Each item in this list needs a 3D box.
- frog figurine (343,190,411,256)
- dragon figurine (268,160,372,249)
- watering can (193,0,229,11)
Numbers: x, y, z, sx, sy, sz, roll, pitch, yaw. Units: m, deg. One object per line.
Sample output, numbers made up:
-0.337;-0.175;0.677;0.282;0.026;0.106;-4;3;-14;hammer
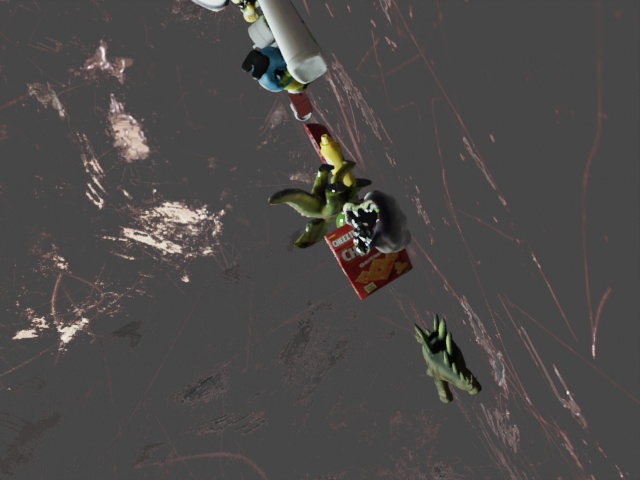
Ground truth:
0.137;-0.036;1.050;0.160;0.120;0.139;0;-136;-48;frog figurine
0.004;-0.064;1.274;0.124;0.414;0.237;44;133;29;dragon figurine
-0.222;-0.570;1.090;0.348;0.105;0.222;49;163;2;watering can
